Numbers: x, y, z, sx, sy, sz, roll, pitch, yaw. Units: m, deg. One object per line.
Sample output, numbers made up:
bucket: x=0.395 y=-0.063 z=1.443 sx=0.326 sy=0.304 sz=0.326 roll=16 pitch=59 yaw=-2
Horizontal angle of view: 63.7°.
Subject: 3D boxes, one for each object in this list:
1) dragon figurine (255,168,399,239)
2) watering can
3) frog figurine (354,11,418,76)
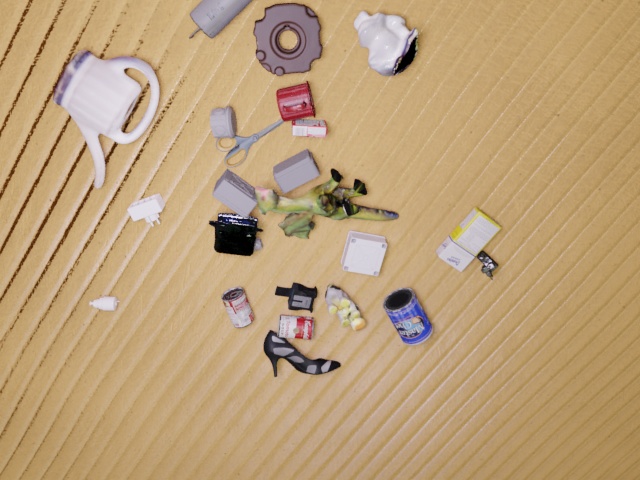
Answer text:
dragon figurine: x=0.004 y=-0.070 z=1.386 sx=0.407 sy=0.125 sz=0.240 roll=22 pitch=-37 yaw=-40
watering can: x=-0.539 y=-0.305 z=1.249 sx=0.223 sy=0.344 sz=0.106 roll=34 pitch=16 yaw=-15
frog figurine: x=0.152 y=-0.477 z=1.243 sx=0.161 sy=0.135 sz=0.124 roll=35 pitch=31 yaw=21
